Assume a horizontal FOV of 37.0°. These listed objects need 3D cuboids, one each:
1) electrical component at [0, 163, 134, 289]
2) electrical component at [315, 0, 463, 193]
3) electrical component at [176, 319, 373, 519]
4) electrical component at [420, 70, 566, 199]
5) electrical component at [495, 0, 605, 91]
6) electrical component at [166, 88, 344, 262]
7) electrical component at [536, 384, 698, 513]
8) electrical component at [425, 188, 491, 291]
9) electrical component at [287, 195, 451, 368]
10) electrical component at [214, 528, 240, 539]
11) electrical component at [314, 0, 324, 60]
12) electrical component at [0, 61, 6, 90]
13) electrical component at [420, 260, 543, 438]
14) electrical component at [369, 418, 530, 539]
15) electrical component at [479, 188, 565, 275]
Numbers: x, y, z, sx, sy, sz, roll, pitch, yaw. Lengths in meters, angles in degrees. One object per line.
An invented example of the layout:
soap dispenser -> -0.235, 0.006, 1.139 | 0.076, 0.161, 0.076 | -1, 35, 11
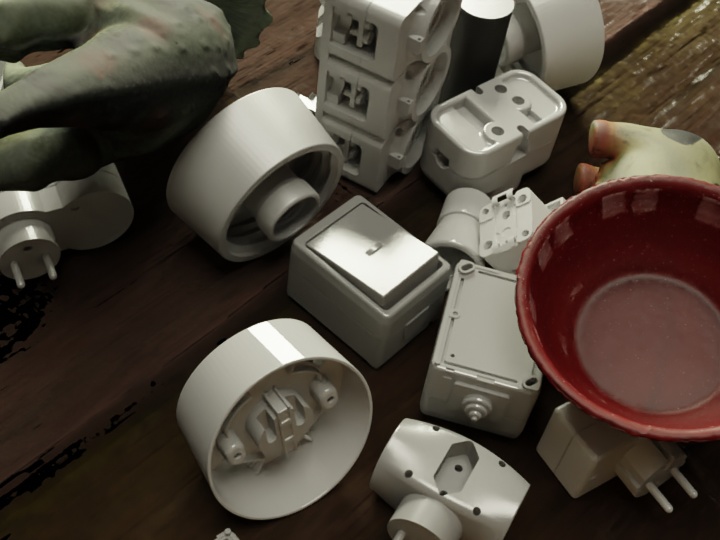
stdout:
electrical component -> -0.205, -0.019, 0.654 | 0.138, 0.052, 0.073 | -16, 56, -20
electrical component -> 0.021, -0.136, 0.718 | 0.062, 0.150, 0.089 | 27, 53, 15
electrical component -> -0.046, 0.077, 0.574 | 0.099, 0.099, 0.064 | -25, 53, -25
electrical component -> 0.091, -0.090, 0.750 | 0.095, 0.059, 0.053 | -29, 60, -27
electrical component -> 0.124, -0.180, 0.800 | 0.060, 0.108, 0.108 | -24, 58, -18
electrical component -> -0.059, -0.052, 0.670 | 0.108, 0.108, 0.060 | -32, 68, -29
electrical component -> 0.159, 0.103, 0.612 | 0.083, 0.047, 0.075 | -22, 58, -24
electrical component -> 0.066, -0.023, 0.705 | 0.044, 0.044, 0.065 | 17, 46, 6
electrical component -> 0.000, 0.000, 0.663 | 0.096, 0.061, 0.062 | 39, 56, 21
electrical component -> -0.068, 0.177, 0.514 | 0.062, 0.061, 0.096 | -28, 53, -27
electrical component -> -0.005, -0.195, 0.822 | 0.058, 0.057, 0.078 | 7, 51, -3
electrical component -> -0.302, -0.155, 0.746 | 0.109, 0.056, 0.108 | 5, 51, -5
electrical component -> 0.073, 0.053, 0.630 | 0.062, 0.061, 0.096 | 15, 51, 4
electrical component -> 0.040, 0.129, 0.575 | 0.077, 0.043, 0.079 | 27, 52, 13
electrical component -> 0.107, -0.015, 0.683 | 0.064, 0.042, 0.081 | 39, 39, -35
